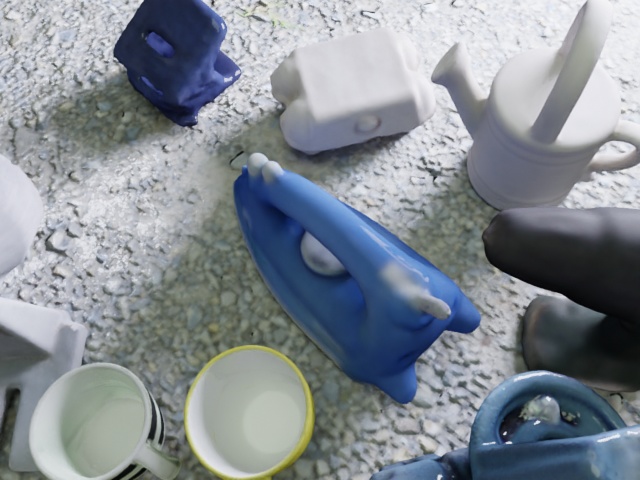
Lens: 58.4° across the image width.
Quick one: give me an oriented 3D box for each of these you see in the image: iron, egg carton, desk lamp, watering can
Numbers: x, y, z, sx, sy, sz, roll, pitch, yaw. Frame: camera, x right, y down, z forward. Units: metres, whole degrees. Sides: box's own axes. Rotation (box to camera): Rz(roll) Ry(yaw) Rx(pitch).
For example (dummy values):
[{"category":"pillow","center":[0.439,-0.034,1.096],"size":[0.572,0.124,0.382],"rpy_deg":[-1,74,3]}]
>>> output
[{"category":"iron","center":[0.004,0.002,0.455],"size":[0.257,0.141,0.119],"rpy_deg":[41,75,18]},{"category":"egg carton","center":[0.031,-0.141,0.552],"size":[0.150,0.069,0.107],"rpy_deg":[-15,67,-2]},{"category":"desk lamp","center":[-0.257,0.056,0.410],"size":[0.118,0.214,0.203],"rpy_deg":[-2,67,3]},{"category":"watering can","center":[0.176,-0.106,0.460],"size":[0.172,0.194,0.101],"rpy_deg":[2,67,5]}]

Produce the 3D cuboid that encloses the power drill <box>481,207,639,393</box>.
[{"category":"power drill","center":[0.209,0.046,0.385],"size":[0.229,0.208,0.075],"rpy_deg":[5,67,6]}]

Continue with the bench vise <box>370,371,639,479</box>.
[{"category":"bench vise","center":[0.118,0.156,0.339],"size":[0.207,0.220,0.121],"rpy_deg":[-31,68,-9]}]

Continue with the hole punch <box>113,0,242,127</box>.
[{"category":"hole punch","center":[-0.146,-0.187,0.572],"size":[0.108,0.091,0.101],"rpy_deg":[40,75,18]}]
